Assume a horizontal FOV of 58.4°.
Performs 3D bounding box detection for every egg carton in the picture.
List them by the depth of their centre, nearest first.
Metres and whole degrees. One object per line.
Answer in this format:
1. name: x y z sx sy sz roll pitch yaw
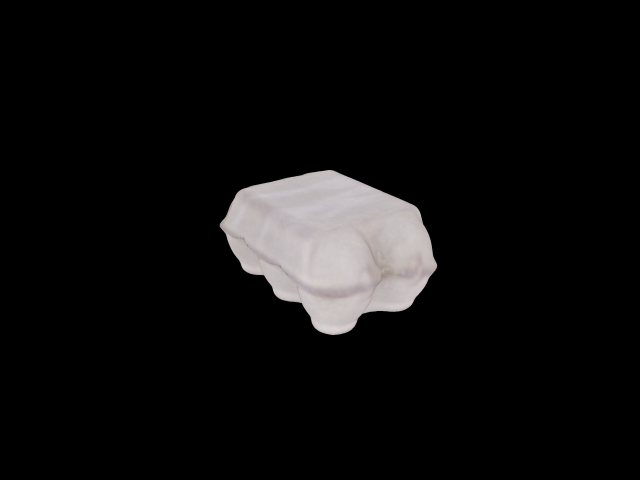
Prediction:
1. egg carton: 0.004 0.001 0.400 0.107 0.069 0.149 -16 29 -32
